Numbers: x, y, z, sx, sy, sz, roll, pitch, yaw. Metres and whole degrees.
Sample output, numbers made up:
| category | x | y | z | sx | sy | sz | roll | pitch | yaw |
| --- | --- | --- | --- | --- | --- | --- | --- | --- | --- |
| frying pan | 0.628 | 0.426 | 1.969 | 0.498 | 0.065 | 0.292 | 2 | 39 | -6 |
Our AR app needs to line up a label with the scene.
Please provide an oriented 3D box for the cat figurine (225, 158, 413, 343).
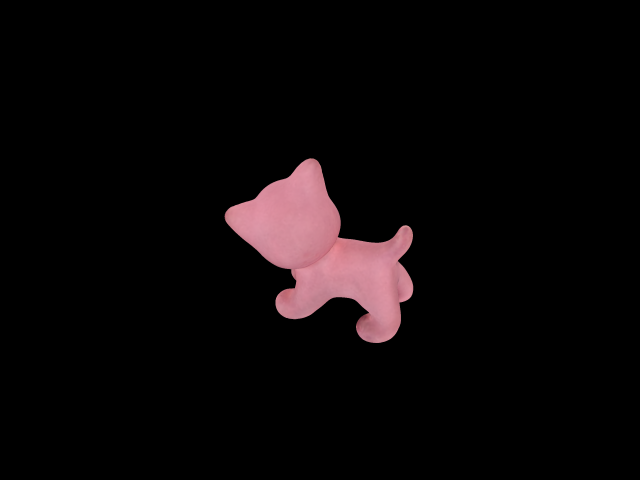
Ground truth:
| category | x | y | z | sx | sy | sz | roll | pitch | yaw |
| --- | --- | --- | --- | --- | --- | --- | --- | --- | --- |
| cat figurine | 0.004 | 0.001 | 0.400 | 0.127 | 0.118 | 0.067 | 11 | 43 | 13 |
